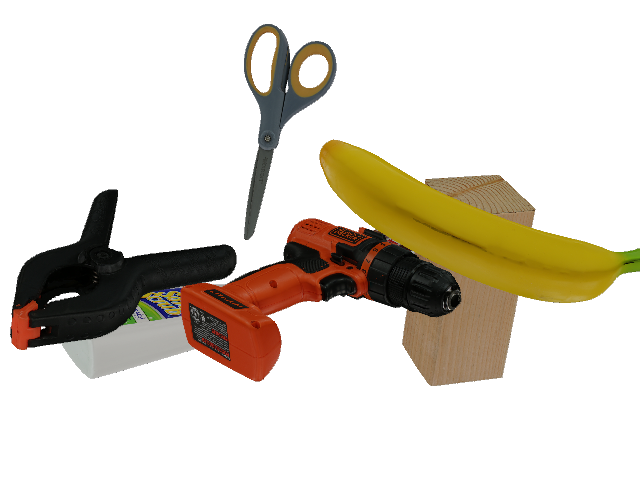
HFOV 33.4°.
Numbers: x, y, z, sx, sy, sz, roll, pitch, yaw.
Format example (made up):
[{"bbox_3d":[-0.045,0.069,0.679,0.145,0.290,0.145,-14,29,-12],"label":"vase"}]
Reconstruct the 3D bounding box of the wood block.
[{"bbox_3d":[0.154,0.043,1.144,0.090,0.206,0.090,-4,29,-17],"label":"wood block"}]

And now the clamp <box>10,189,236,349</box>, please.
[{"bbox_3d":[-0.153,0.017,0.726,0.120,0.039,0.171,26,32,29],"label":"clamp"}]

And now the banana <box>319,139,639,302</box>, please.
[{"bbox_3d":[0.075,-0.008,0.581,0.198,0.037,0.069,23,20,19],"label":"banana"}]

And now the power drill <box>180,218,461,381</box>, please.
[{"bbox_3d":[-0.004,0.047,0.872,0.187,0.057,0.185,-24,30,-38],"label":"power drill"}]

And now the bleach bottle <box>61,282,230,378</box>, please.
[{"bbox_3d":[-0.168,0.088,1.240,0.250,0.068,0.103,-12,32,-32],"label":"bleach bottle"}]

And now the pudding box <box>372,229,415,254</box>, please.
[{"bbox_3d":[0.102,0.016,1.617,0.113,0.039,0.090,-20,30,-26],"label":"pudding box"}]

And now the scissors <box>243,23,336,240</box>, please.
[{"bbox_3d":[-0.030,-0.103,1.000,0.096,0.202,0.016,-3,-2,6],"label":"scissors"}]
